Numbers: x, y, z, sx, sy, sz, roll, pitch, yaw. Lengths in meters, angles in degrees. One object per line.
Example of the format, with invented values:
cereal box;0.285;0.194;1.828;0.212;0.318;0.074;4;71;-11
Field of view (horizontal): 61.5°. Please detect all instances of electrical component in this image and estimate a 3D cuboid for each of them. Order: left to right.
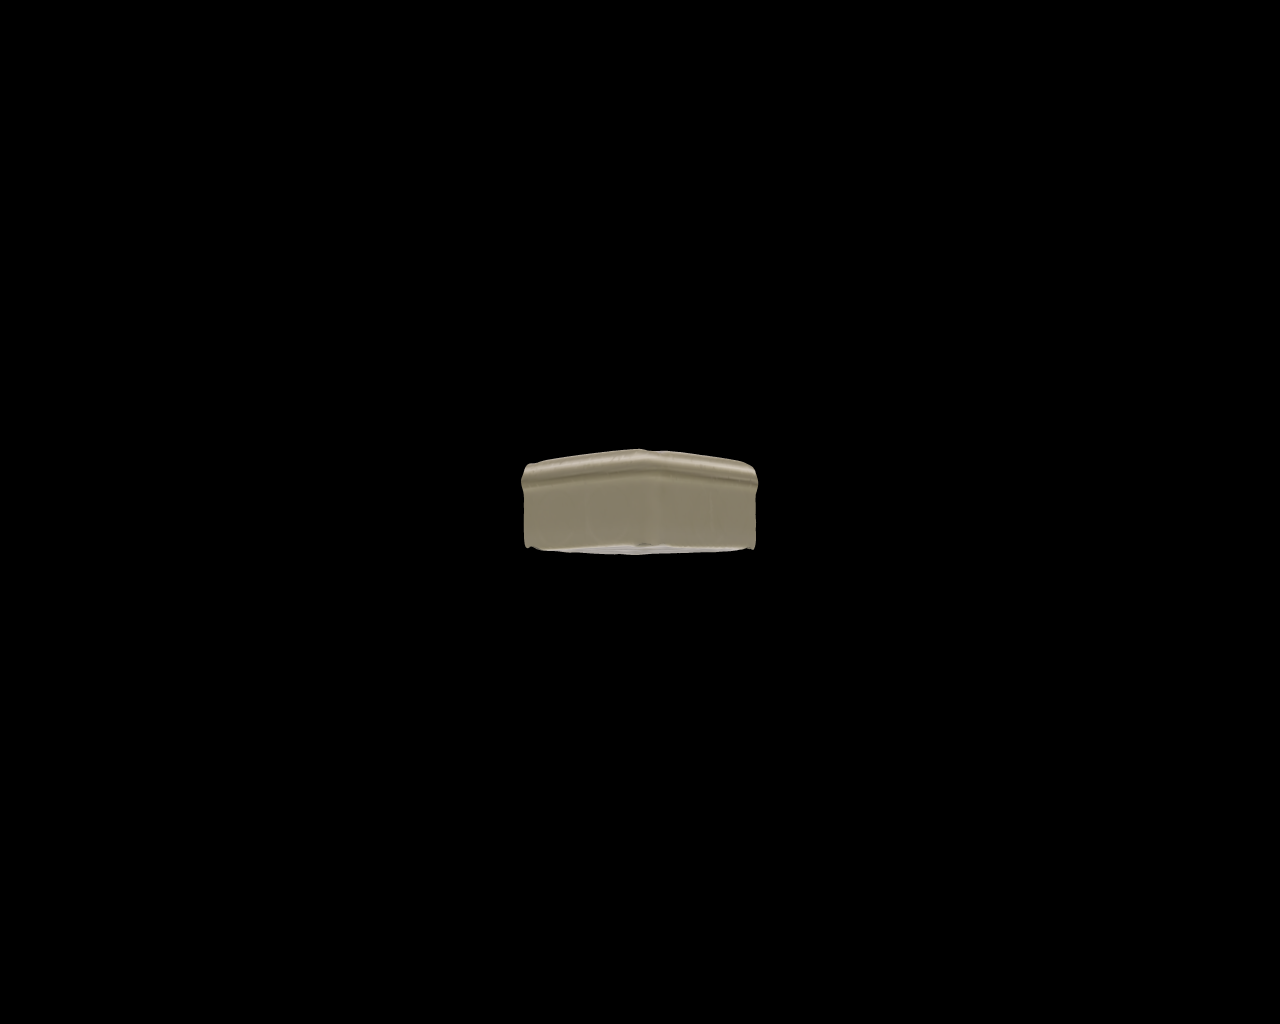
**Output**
electrical component;0.001;-0.003;0.650;0.108;0.056;0.109;-4;-6;39
